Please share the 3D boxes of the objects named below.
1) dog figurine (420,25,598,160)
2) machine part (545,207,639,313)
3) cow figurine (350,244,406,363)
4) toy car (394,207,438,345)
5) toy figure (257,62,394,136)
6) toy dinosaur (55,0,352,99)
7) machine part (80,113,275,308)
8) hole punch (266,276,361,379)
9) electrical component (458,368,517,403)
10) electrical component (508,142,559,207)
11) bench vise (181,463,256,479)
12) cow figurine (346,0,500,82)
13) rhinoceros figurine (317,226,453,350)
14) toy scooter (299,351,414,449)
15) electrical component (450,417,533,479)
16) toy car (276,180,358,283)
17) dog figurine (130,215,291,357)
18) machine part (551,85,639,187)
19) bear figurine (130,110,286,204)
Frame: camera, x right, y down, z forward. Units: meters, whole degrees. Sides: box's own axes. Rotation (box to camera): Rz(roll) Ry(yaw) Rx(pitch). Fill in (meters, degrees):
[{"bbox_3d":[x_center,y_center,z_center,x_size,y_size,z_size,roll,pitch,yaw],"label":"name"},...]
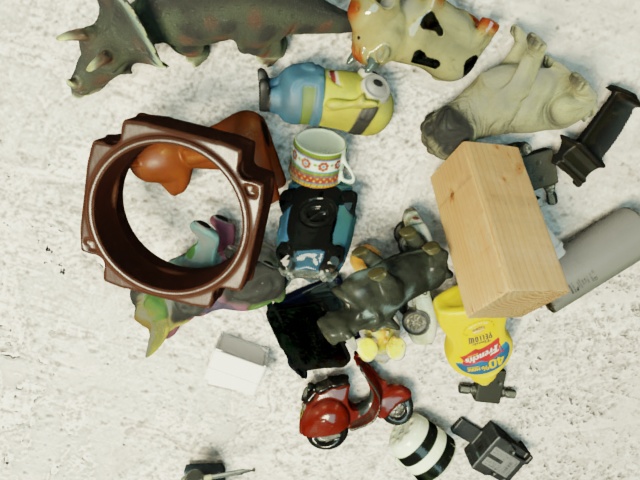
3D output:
[{"bbox_3d":[0.251,-0.161,0.721,0.172,0.121,0.190,38,115,-5],"label":"dog figurine"},{"bbox_3d":[0.387,0.030,0.773,0.243,0.079,0.079,-34,103,7],"label":"machine part"},{"bbox_3d":[0.081,0.093,0.780,0.068,0.098,0.167,-8,75,6],"label":"cow figurine"},{"bbox_3d":[0.140,0.052,0.777,0.056,0.073,0.201,-4,105,3],"label":"toy car"},{"bbox_3d":[0.008,-0.185,0.706,0.180,0.089,0.082,1,67,-6],"label":"toy figure"},{"bbox_3d":[-0.108,-0.265,0.629,0.405,0.192,0.131,-9,107,3],"label":"toy dinosaur"},{"bbox_3d":[-0.164,-0.033,0.626,0.201,0.087,0.201,15,106,0],"label":"machine part"},{"bbox_3d":[-0.005,0.124,0.798,0.116,0.092,0.142,-14,110,33],"label":"hole punch"},{"bbox_3d":[0.268,0.225,0.852,0.094,0.021,0.063,8,104,-3],"label":"electrical component"},{"bbox_3d":[0.296,-0.090,0.757,0.078,0.045,0.102,-11,105,3],"label":"electrical component"},{"bbox_3d":[-0.180,0.470,0.808,0.129,0.241,0.223,9,121,-7],"label":"bench vise"},{"bbox_3d":[0.116,-0.253,0.667,0.195,0.086,0.127,13,111,-33],"label":"cow figurine"},{"bbox_3d":[0.080,0.063,0.688,0.190,0.073,0.111,-30,126,-14],"label":"rhinoceros figurine"},{"bbox_3d":[0.045,0.235,0.825,0.184,0.075,0.135,-17,105,0],"label":"toy scooter"},{"bbox_3d":[0.272,0.334,0.869,0.119,0.048,0.075,37,100,-11],"label":"electrical component"},{"bbox_3d":[-0.002,-0.002,0.740,0.109,0.162,0.102,0,148,9],"label":"toy car"},{"bbox_3d":[-0.164,0.082,0.763,0.191,0.108,0.219,32,106,-1],"label":"dog figurine"},{"bbox_3d":[0.382,-0.146,0.741,0.084,0.039,0.139,32,99,-25],"label":"machine part"},{"bbox_3d":[-0.157,-0.097,0.711,0.196,0.120,0.131,-16,108,5],"label":"bear figurine"}]
